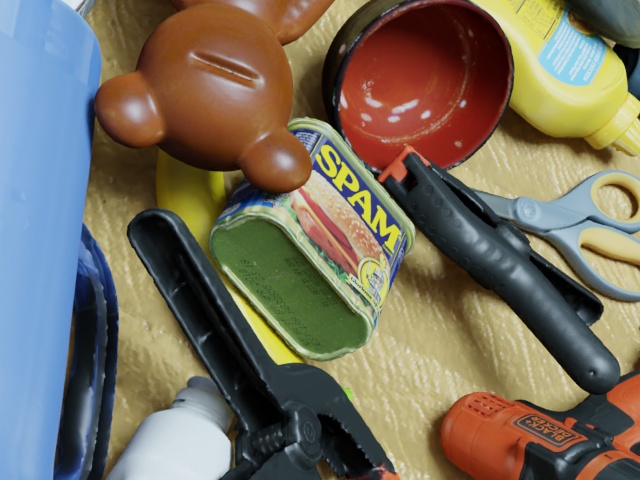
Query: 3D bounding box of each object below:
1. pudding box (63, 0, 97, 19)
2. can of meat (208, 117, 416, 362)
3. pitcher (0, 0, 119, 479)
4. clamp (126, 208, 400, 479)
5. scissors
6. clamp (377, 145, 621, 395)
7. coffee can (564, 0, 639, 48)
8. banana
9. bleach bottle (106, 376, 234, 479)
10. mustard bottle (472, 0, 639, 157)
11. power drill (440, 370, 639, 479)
[{"bbox_3d":[-0.153,-0.177,0.593,0.090,0.039,0.113,29,62,-11],"label":"pudding box"},{"bbox_3d":[-0.004,0.001,0.561,0.102,0.058,0.083,49,38,-19],"label":"can of meat"},{"bbox_3d":[-0.162,0.009,0.485,0.145,0.149,0.243,7,66,-4],"label":"pitcher"},{"bbox_3d":[-0.022,0.101,0.489,0.209,0.036,0.164,44,35,-44],"label":"clamp"},{"bbox_3d":[0.141,-0.030,0.681,0.201,0.016,0.096,29,62,-11],"label":"scissors"},{"bbox_3d":[0.108,0.011,0.619,0.039,0.120,0.171,-44,85,12],"label":"clamp"},{"bbox_3d":[0.215,-0.208,0.676,0.103,0.103,0.140,41,89,-6],"label":"coffee can"},{"bbox_3d":[-0.051,0.013,0.575,0.069,0.037,0.198,-18,82,-56],"label":"banana"},{"bbox_3d":[-0.100,0.174,0.473,0.068,0.103,0.250,28,55,-5],"label":"bleach bottle"},{"bbox_3d":[0.138,-0.122,0.685,0.191,0.058,0.096,40,44,-6],"label":"mustard bottle"},{"bbox_3d":[0.187,0.111,0.574,0.187,0.185,0.057,-13,114,-33],"label":"power drill"}]
